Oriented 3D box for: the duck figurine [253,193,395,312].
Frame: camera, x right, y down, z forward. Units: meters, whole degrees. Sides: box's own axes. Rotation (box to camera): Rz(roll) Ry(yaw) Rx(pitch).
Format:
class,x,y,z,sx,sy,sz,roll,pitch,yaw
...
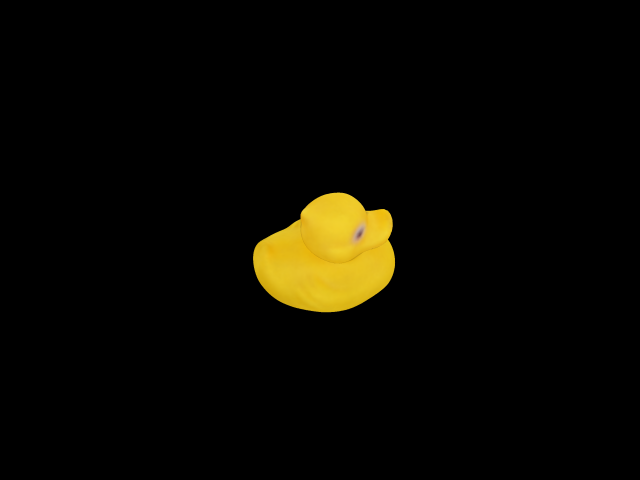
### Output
class,x,y,z,sx,sy,sz,roll,pitch,yaw
duck figurine,0.004,0.001,0.400,0.104,0.086,0.077,-5,59,-3
